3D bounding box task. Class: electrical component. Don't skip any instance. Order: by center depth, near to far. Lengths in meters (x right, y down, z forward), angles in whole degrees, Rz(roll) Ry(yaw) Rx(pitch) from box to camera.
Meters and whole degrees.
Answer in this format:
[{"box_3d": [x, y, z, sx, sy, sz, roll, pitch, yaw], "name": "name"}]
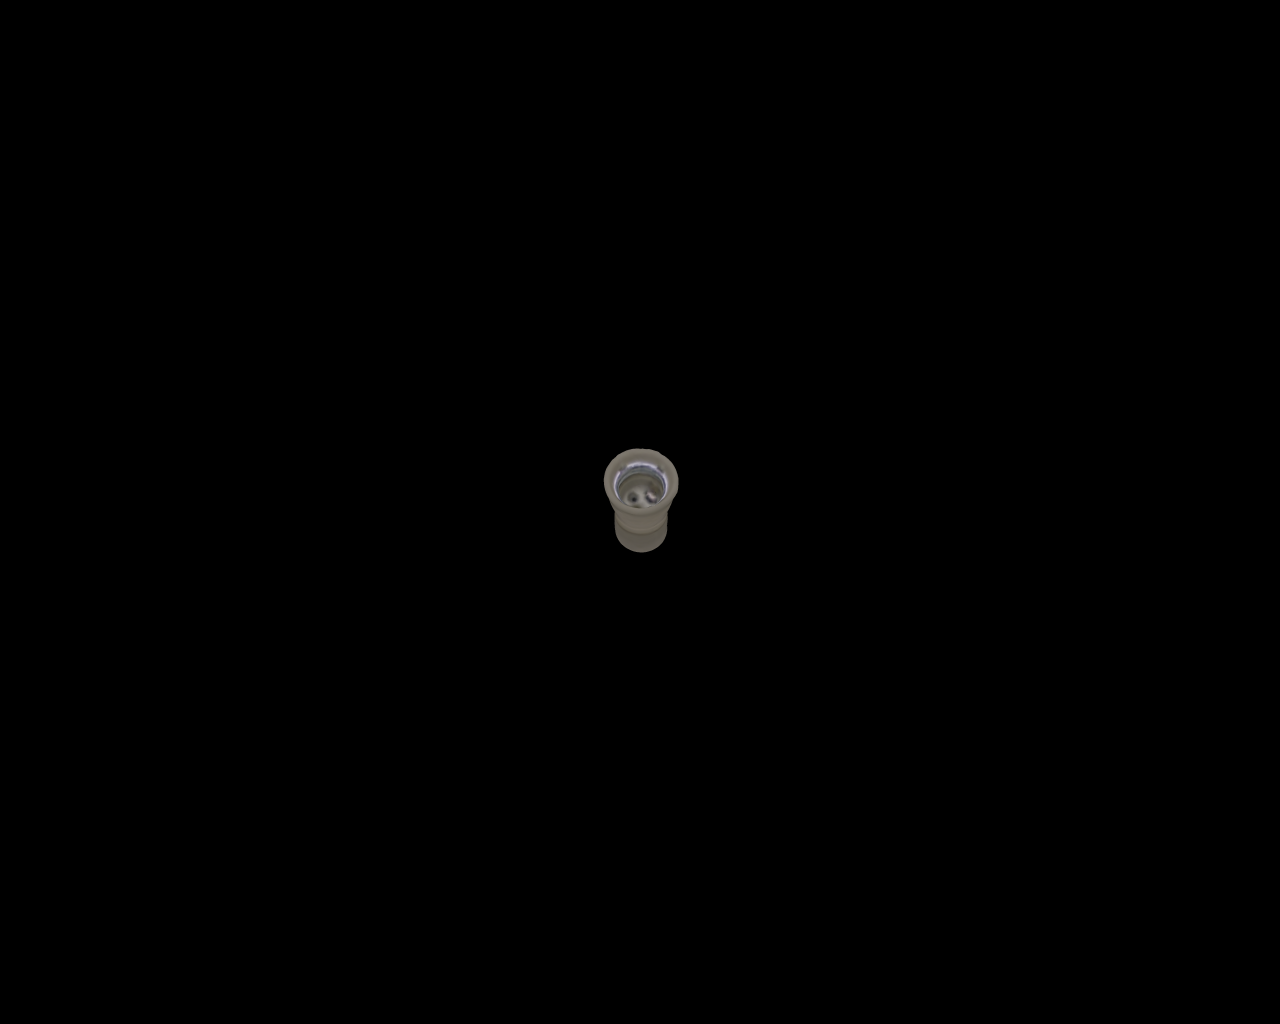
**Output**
[{"box_3d": [0.001, -0.003, 0.650, 0.044, 0.044, 0.065, 0, -32, 0], "name": "electrical component"}]
